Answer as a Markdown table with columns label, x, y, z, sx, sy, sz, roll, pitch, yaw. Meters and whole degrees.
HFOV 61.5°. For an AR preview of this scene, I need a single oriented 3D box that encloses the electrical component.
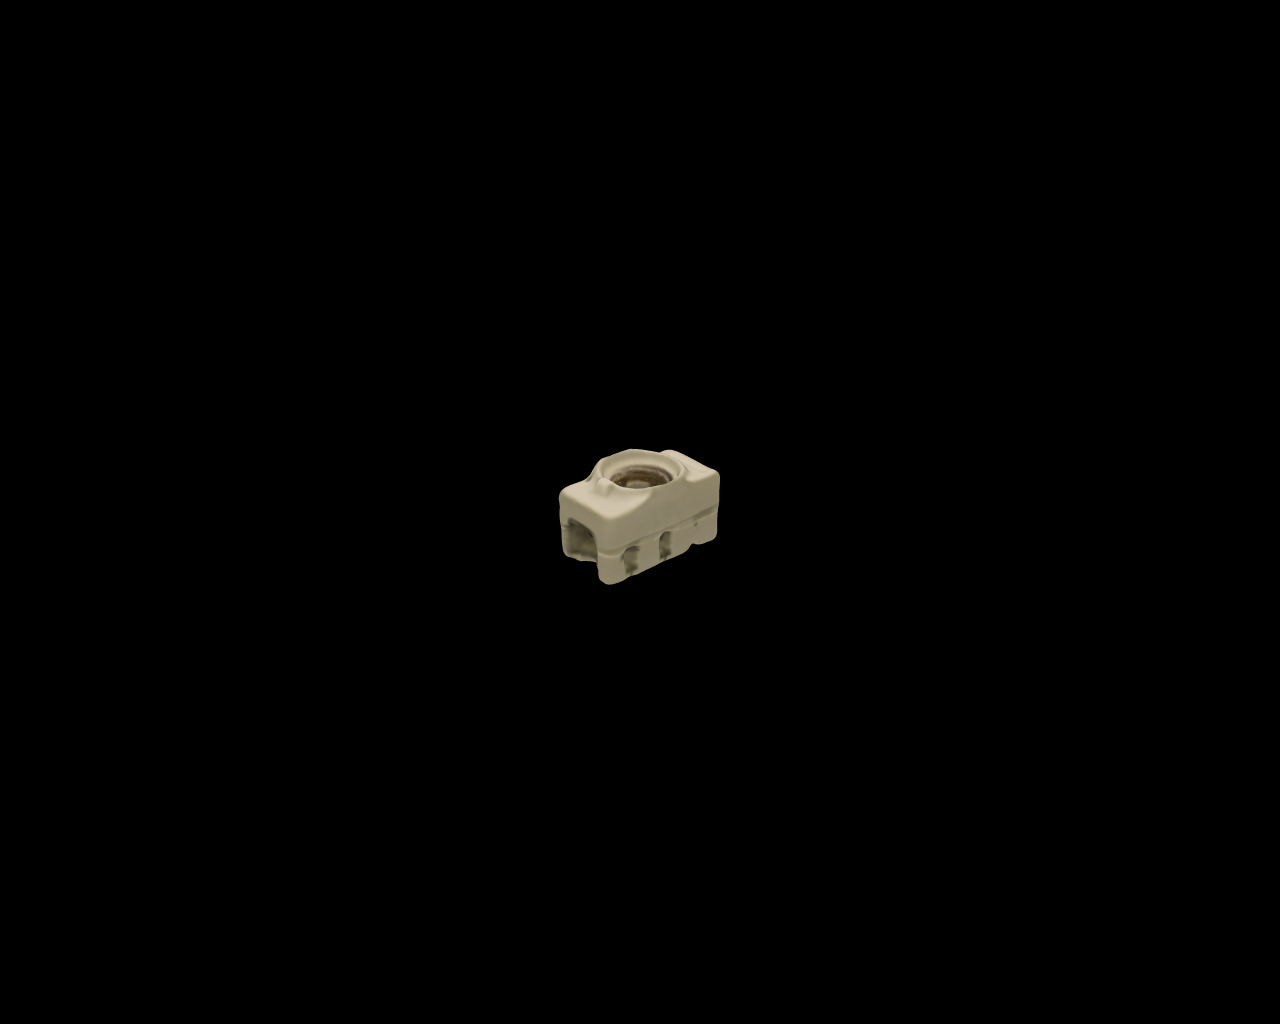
| label | x | y | z | sx | sy | sz | roll | pitch | yaw |
| --- | --- | --- | --- | --- | --- | --- | --- | --- | --- |
| electrical component | 0.001 | -0.003 | 0.650 | 0.090 | 0.055 | 0.050 | -22 | 37 | -33 |
